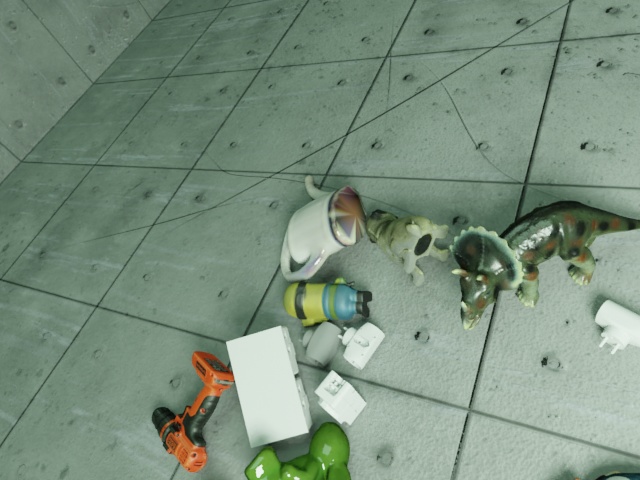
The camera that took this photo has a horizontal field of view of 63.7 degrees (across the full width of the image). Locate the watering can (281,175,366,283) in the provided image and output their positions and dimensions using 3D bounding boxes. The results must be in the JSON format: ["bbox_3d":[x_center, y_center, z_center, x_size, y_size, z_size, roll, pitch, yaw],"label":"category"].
[{"bbox_3d":[0.004,-0.060,1.184,0.222,0.103,0.356,-25,40,37],"label":"watering can"}]
